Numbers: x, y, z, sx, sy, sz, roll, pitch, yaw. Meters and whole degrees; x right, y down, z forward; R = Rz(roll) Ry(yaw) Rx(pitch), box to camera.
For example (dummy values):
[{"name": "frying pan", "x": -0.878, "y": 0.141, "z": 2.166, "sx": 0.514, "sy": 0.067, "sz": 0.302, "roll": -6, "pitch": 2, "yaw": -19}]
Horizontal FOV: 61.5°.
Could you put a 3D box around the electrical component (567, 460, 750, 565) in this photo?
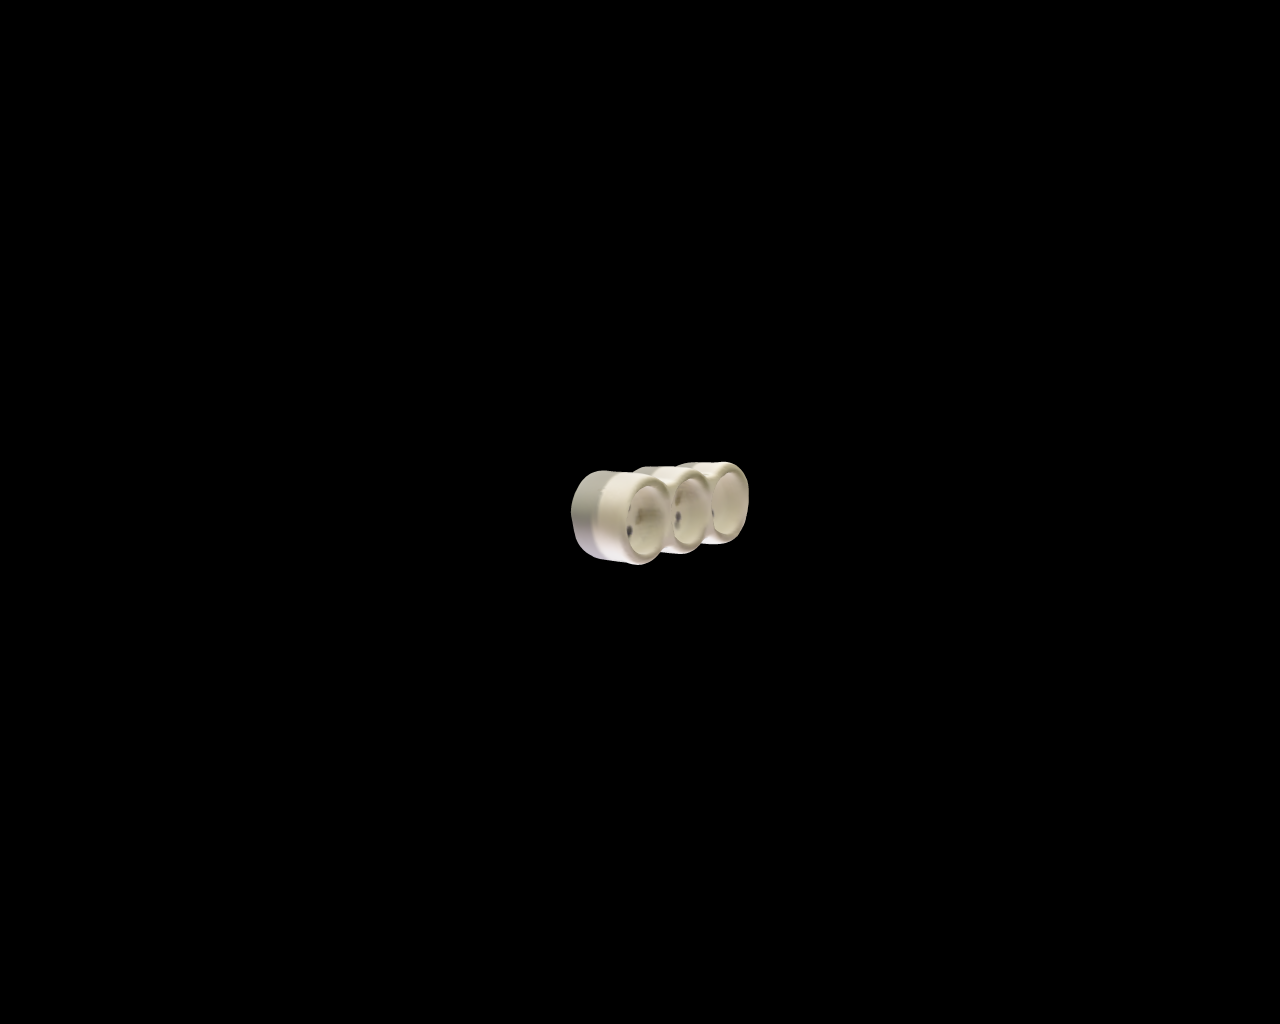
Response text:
[{"name": "electrical component", "x": 0.001, "y": -0.003, "z": 0.650, "sx": 0.074, "sy": 0.052, "sz": 0.138, "roll": 5, "pitch": 9, "yaw": 35}]
